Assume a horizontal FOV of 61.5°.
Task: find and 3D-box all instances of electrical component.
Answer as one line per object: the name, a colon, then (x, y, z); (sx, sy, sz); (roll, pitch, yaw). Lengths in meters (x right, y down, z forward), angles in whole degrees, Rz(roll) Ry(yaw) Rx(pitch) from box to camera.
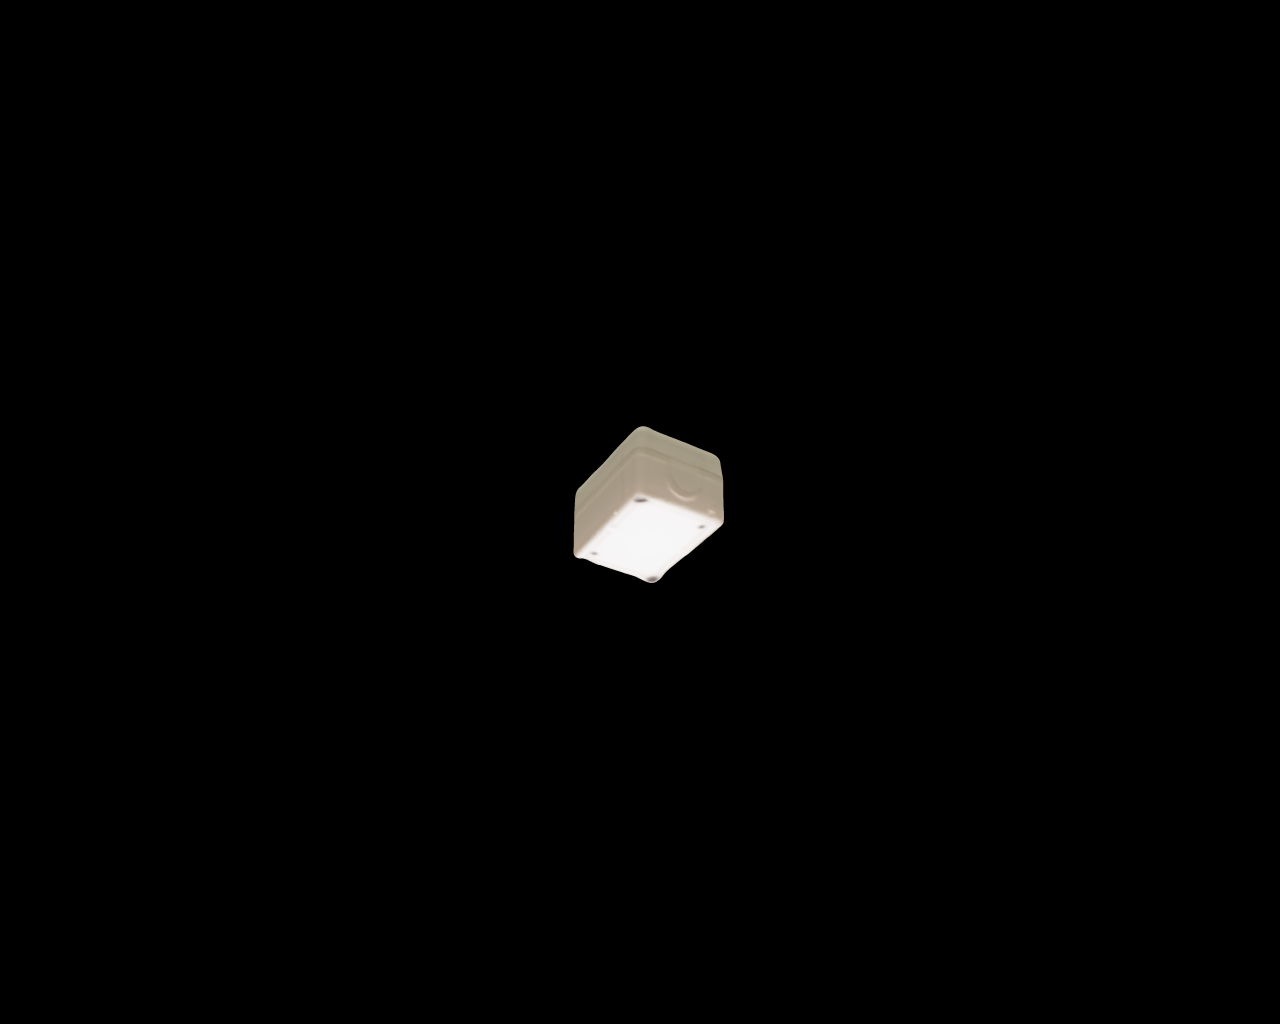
electrical component: (0.001, -0.003, 0.650); (0.062, 0.061, 0.096); (20, -40, -25)
